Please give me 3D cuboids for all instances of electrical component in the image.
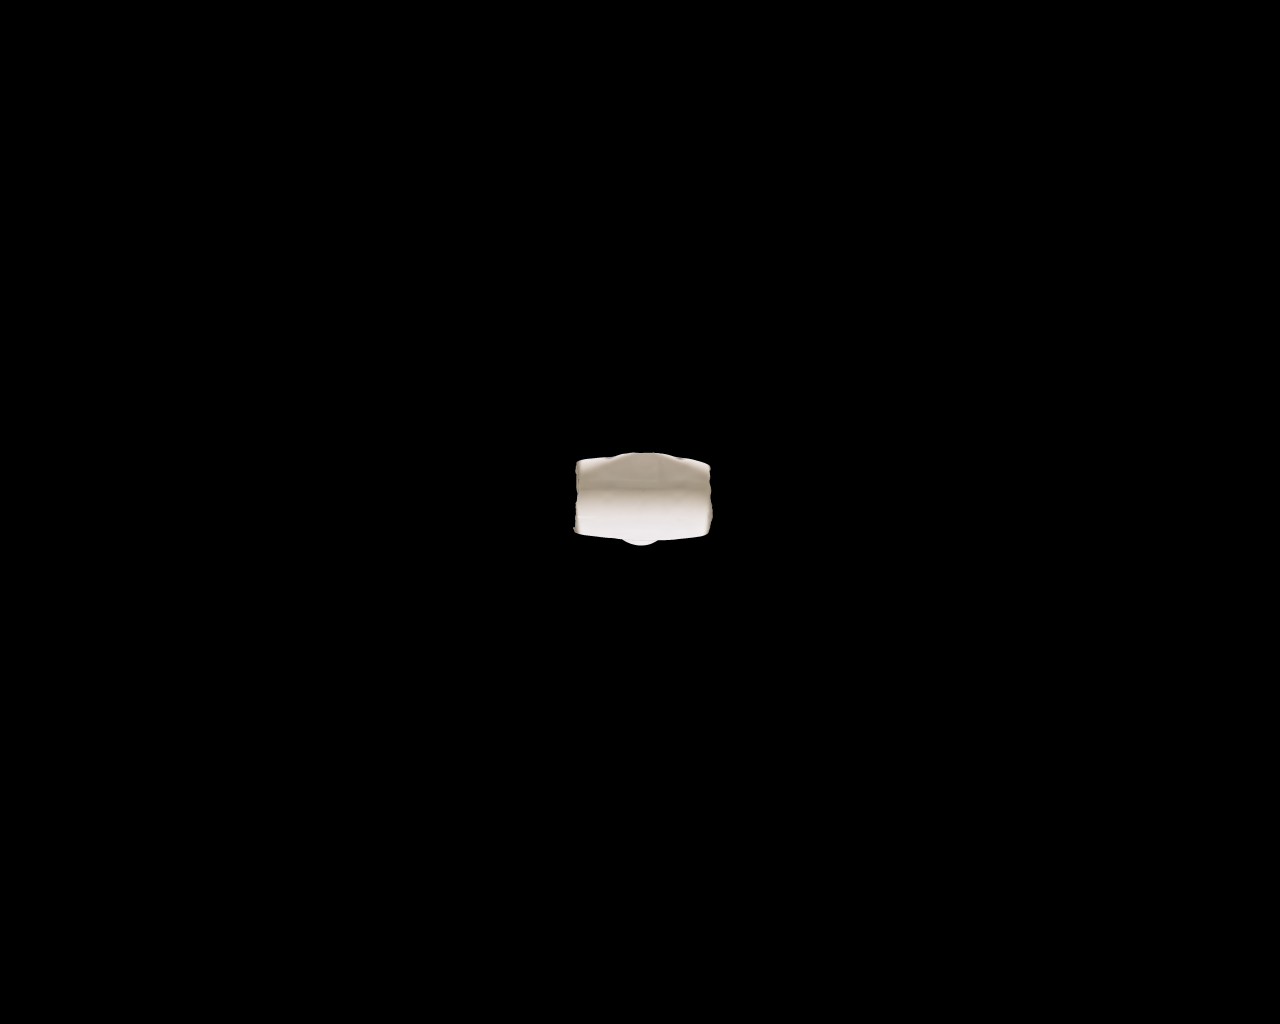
[{"bbox_3d":[0.001,-0.003,0.650,0.077,0.044,0.079,1,-19,-2],"label":"electrical component"}]
